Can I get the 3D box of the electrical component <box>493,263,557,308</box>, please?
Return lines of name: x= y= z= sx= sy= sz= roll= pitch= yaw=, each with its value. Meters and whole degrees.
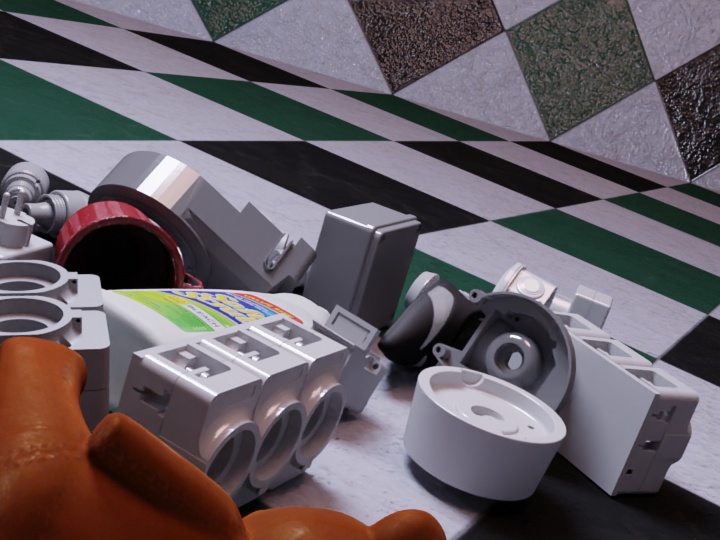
electrical component: x=0.160 y=0.037 z=1.086 sx=0.051 sy=0.080 sz=0.080 roll=29 pitch=18 yaw=16

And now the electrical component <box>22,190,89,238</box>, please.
electrical component: x=-0.267 y=-0.049 z=0.946 sx=0.043 sy=0.043 sz=0.062 roll=31 pitch=21 yaw=37

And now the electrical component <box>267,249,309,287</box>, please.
electrical component: x=-0.056 y=-0.001 z=1.034 sx=0.065 sy=0.044 sz=0.044 roll=4 pitch=21 yaw=-30

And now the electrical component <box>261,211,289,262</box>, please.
electrical component: x=-0.095 y=-0.026 z=1.067 sx=0.079 sy=0.043 sz=0.077 roll=19 pitch=16 yaw=-1

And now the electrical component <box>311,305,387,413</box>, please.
electrical component: x=-0.016 y=0.073 z=0.779 sx=0.042 sy=0.081 sz=0.064 roll=30 pitch=-3 yaw=35

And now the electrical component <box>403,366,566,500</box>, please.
electrical component: x=0.082 y=0.119 z=0.750 sx=0.108 sy=0.060 sz=0.108 roll=18 pitch=16 yaw=-5

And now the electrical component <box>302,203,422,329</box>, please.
electrical component: x=0.000 y=0.000 z=0.970 sx=0.056 sy=0.108 sz=0.109 roll=22 pitch=15 yaw=20

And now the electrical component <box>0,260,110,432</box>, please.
electrical component: x=-0.231 y=0.041 z=0.568 sx=0.186 sy=0.060 sz=0.105 roll=-1 pitch=21 yaw=-17

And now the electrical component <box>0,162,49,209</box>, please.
electrical component: x=-0.308 y=-0.072 z=0.981 sx=0.040 sy=0.040 sz=0.078 roll=15 pitch=17 yaw=-14

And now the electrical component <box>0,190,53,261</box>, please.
electrical component: x=-0.264 y=-0.023 z=0.796 sx=0.047 sy=0.076 sz=0.066 roll=23 pitch=16 yaw=12

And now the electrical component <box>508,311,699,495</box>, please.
electrical component: x=0.191 y=0.104 z=0.872 sx=0.062 sy=0.089 sz=0.150 roll=8 pitch=19 yaw=-35

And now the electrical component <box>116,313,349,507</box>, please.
electrical component: x=-0.072 y=0.087 z=0.622 sx=0.062 sy=0.089 sz=0.150 roll=26 pitch=17 yaw=23

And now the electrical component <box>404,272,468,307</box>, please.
electrical component: x=0.078 y=0.033 z=1.067 sx=0.055 sy=0.048 sz=0.066 roll=33 pitch=19 yaw=18

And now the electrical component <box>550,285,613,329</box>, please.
electrical component: x=0.219 y=0.049 z=1.138 sx=0.077 sy=0.065 sz=0.047 roll=22 pitch=16 yaw=11
